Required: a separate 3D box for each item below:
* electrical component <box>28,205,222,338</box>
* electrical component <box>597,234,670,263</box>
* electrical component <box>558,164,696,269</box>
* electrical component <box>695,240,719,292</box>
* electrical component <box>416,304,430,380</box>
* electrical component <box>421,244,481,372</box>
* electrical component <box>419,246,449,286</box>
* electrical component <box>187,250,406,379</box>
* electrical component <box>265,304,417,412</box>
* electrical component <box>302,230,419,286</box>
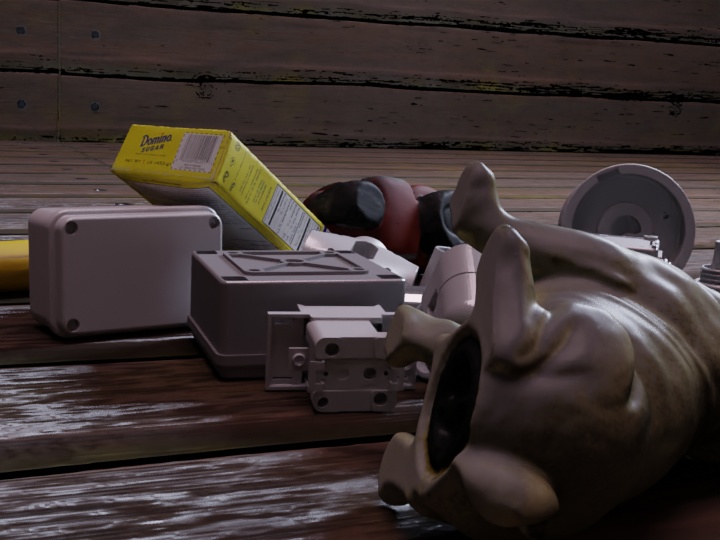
[{"bbox_3d":[-0.148,-0.002,0.686,0.113,0.078,0.057,-4,9,-34],"label":"electrical component"},{"bbox_3d":[0.177,0.006,0.772,0.096,0.061,0.062,6,9,16],"label":"electrical component"},{"bbox_3d":[0.217,-0.033,0.896,0.108,0.108,0.060,3,4,1],"label":"electrical component"},{"bbox_3d":[0.260,0.010,0.768,0.048,0.062,0.048,3,10,0],"label":"electrical component"},{"bbox_3d":[0.065,0.040,0.608,0.065,0.044,0.044,3,8,-27],"label":"electrical component"},{"bbox_3d":[0.082,0.033,0.544,0.095,0.053,0.059,14,38,-11],"label":"electrical component"},{"bbox_3d":[0.085,0.021,0.726,0.099,0.064,0.099,16,7,-2],"label":"electrical component"},{"bbox_3d":[-0.040,0.022,0.636,0.109,0.056,0.109,-1,10,-18],"label":"electrical component"},{"bbox_3d":[-0.007,0.045,0.555,0.081,0.042,0.064,0,11,-11],"label":"electrical component"},{"bbox_3d":[0.000,0.000,0.742,0.077,0.043,0.079,19,21,4],"label":"electrical component"}]
